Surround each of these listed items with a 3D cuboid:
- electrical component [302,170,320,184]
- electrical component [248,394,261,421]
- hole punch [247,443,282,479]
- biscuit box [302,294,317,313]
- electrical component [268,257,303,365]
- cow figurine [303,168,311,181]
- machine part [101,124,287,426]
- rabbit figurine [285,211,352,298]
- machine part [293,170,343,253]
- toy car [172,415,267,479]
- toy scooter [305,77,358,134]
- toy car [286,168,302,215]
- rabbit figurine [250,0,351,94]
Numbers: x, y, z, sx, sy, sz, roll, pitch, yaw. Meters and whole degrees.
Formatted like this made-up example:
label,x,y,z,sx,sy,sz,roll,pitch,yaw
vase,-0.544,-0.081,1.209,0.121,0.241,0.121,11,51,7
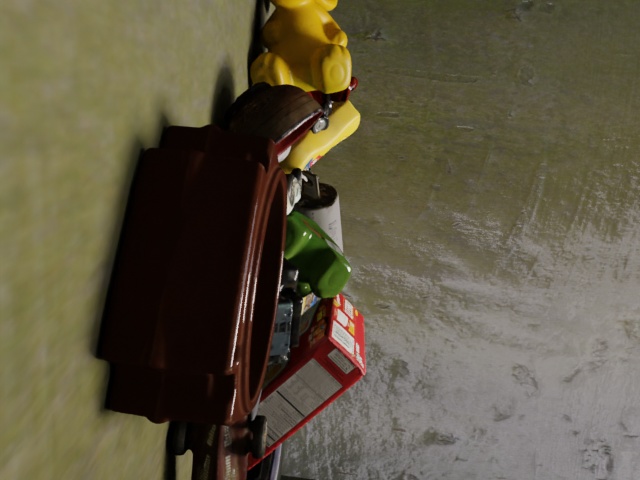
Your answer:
label,x,y,z,sx,sy,sz,roll,pitch,yaw
electrical component,-0.051,-0.081,0.888,0.045,0.102,0.078,91,-6,-48
electrical component,-0.096,0.154,0.540,0.048,0.075,0.119,-80,173,-56
hole punch,-0.108,0.336,0.812,0.115,0.092,0.142,101,-6,-50
biscuit box,-0.045,0.052,0.981,0.059,0.063,0.202,-24,121,-49
electrical component,-0.068,0.071,0.595,0.134,0.058,0.114,30,-60,59
cow figurine,-0.050,-0.118,1.004,0.167,0.068,0.098,-80,169,-67
machine part,-0.078,0.031,0.411,0.201,0.087,0.201,94,5,-76
rabbit figurine,-0.065,0.044,0.729,0.170,0.121,0.159,-49,-156,8
machine part,-0.002,-0.003,0.863,0.079,0.079,0.242,-81,169,-51
toy car,-0.099,0.244,0.523,0.053,0.089,0.202,-89,-173,-66
toy scooter,-0.015,-0.212,0.790,0.075,0.135,0.184,97,2,-53
toy car,-0.065,-0.065,0.705,0.202,0.074,0.056,-76,169,-79
rabbit figurine,-0.023,-0.279,0.668,0.162,0.122,0.173,-71,151,-50
